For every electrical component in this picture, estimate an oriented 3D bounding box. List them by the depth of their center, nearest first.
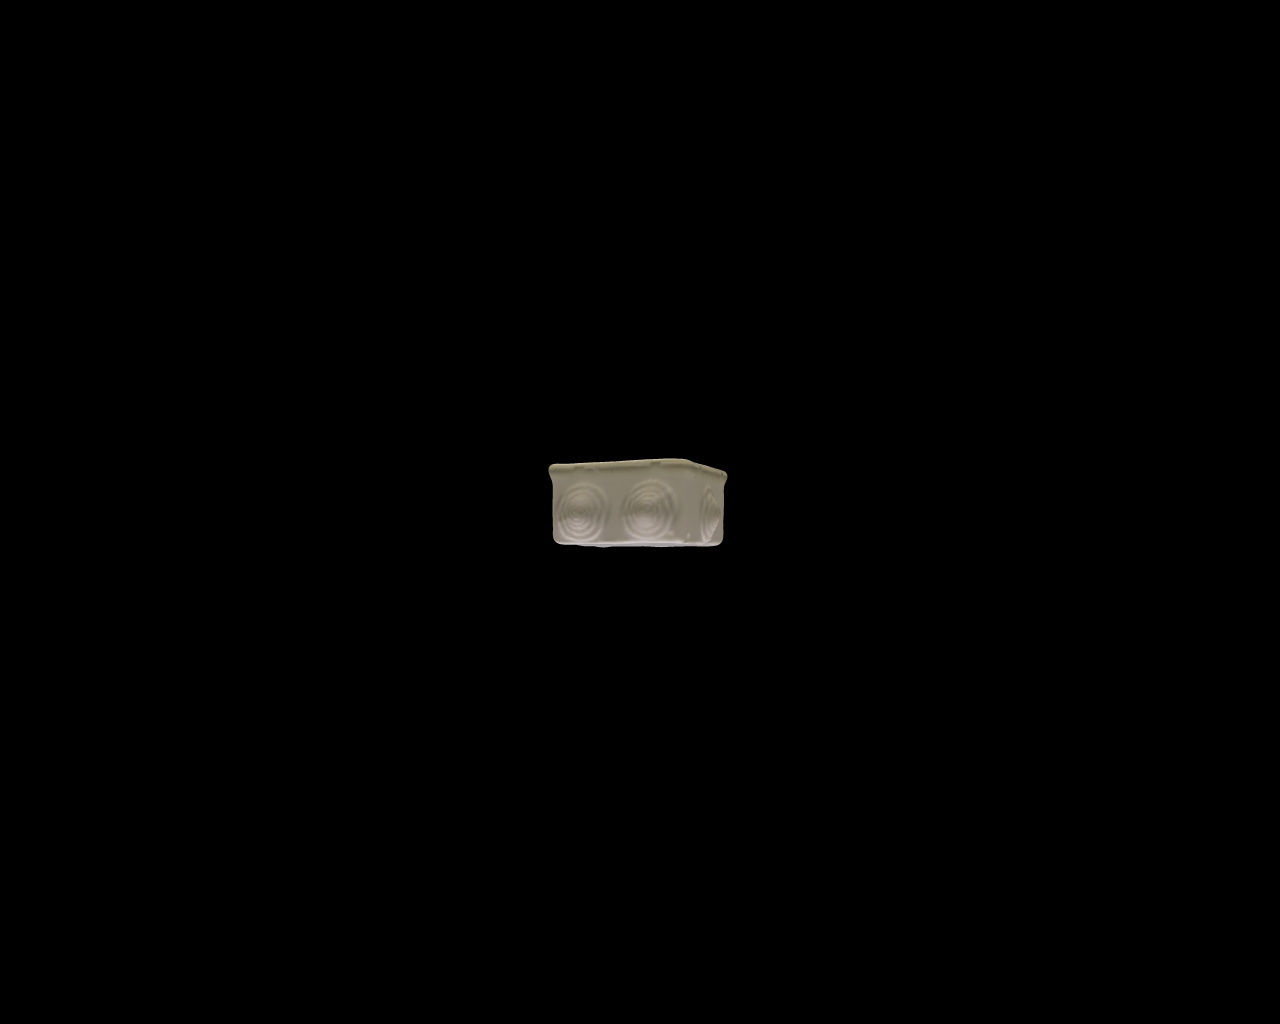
[{"bbox_3d":[0.001,-0.003,0.650,0.100,0.048,0.100,-1,-3,20],"label":"electrical component"}]
